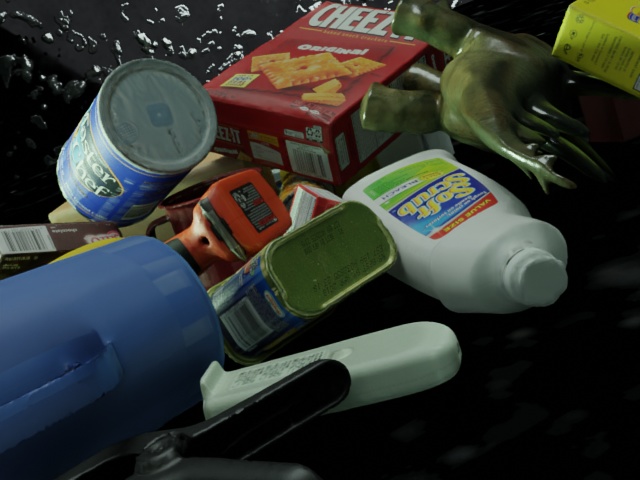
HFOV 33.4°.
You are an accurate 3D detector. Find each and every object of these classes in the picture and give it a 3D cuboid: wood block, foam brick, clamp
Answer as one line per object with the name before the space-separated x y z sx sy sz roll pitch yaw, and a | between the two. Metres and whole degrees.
wood block | -0.150 -0.026 1.069 0.206 0.090 0.090 -16 14 14
foam brick | 0.274 -0.121 0.931 0.078 0.051 0.053 -23 12 -16
clamp | -0.061 0.106 0.508 0.172 0.039 0.120 -15 12 21

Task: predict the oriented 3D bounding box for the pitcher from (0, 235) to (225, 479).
pitcher | -0.167 0.084 0.565 0.242 0.145 0.149 -26 51 -37

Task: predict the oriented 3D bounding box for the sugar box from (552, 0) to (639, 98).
sugar box | 0.257 -0.118 0.737 0.176 0.048 0.093 28 34 19

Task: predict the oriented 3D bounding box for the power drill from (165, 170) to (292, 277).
power drill | -0.111 0.025 0.780 0.188 0.057 0.184 -37 3 16

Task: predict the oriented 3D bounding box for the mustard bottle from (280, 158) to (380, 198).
mustard bottle | 0.013 -0.077 1.100 0.096 0.058 0.191 11 27 24

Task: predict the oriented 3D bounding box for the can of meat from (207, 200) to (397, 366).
can of meat | -0.012 0.025 0.667 0.101 0.057 0.084 -31 -5 -38

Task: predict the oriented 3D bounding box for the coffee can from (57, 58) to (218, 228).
coffee can | -0.162 -0.081 0.930 0.102 0.103 0.141 -28 -4 -33

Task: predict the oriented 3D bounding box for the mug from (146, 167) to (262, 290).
mug | -0.092 -0.005 0.912 0.117 0.081 0.093 -17 13 10

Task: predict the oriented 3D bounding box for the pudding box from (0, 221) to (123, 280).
pudding box | -0.229 0.028 0.900 0.113 0.090 0.039 -2 46 -34

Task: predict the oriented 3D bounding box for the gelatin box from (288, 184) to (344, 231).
gelatin box | -0.005 0.001 0.781 0.030 0.073 0.089 14 6 -14

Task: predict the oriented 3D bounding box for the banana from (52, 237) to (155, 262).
banana | -0.221 0.052 0.863 0.198 0.037 0.069 -32 -25 4

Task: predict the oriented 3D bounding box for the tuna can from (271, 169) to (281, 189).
tuna can | -0.054 -0.052 1.161 0.086 0.034 0.086 -18 13 4

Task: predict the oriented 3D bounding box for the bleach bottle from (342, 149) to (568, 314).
bleach bottle | 0.094 -0.004 0.687 0.102 0.068 0.251 -23 16 -10

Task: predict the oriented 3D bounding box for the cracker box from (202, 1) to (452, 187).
cracker box | 0.011 -0.146 1.000 0.164 0.072 0.213 17 44 35
